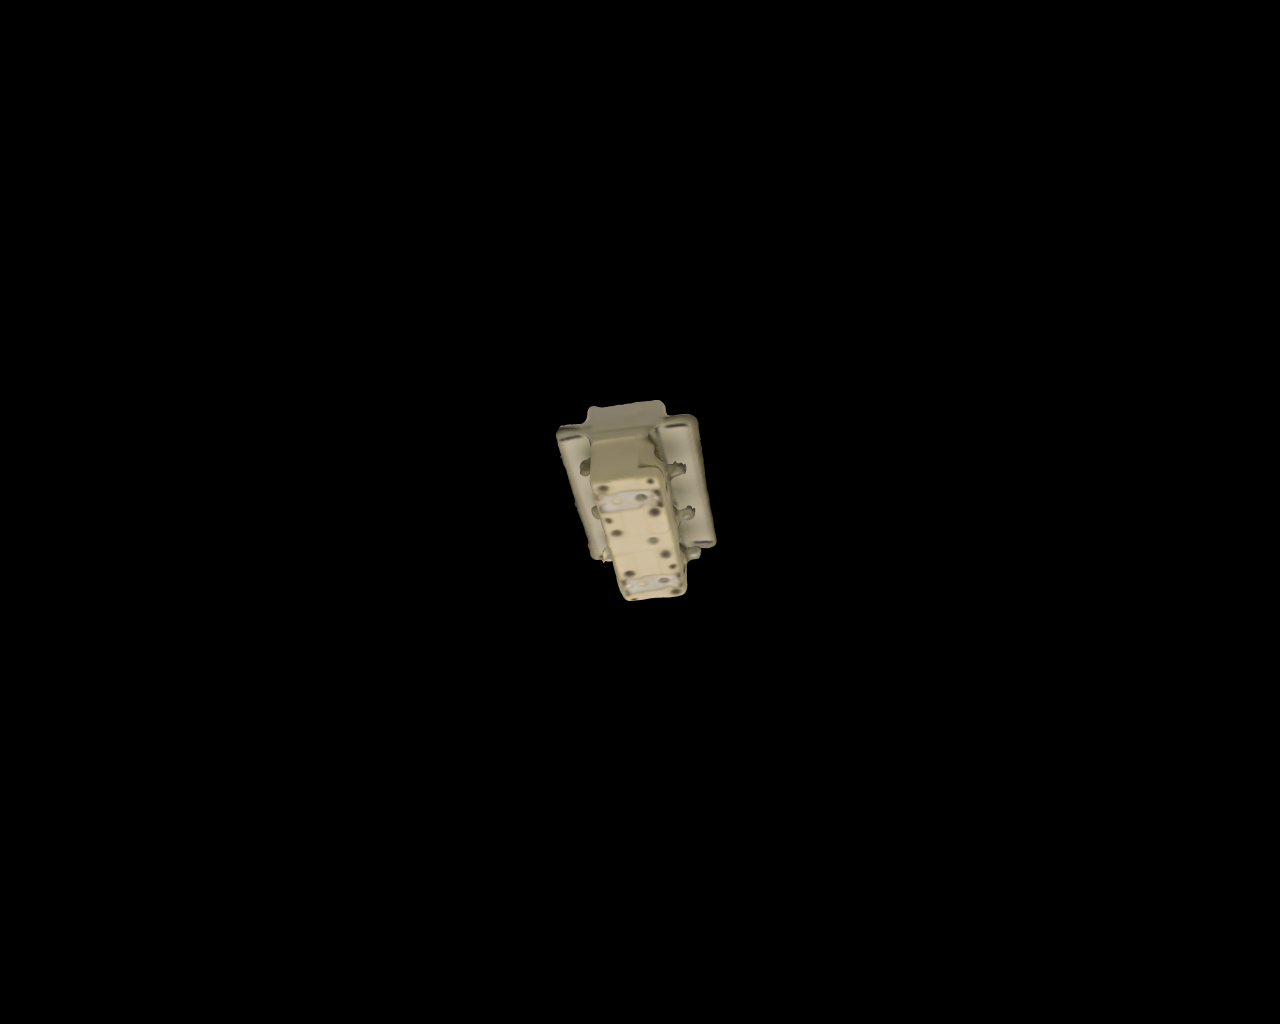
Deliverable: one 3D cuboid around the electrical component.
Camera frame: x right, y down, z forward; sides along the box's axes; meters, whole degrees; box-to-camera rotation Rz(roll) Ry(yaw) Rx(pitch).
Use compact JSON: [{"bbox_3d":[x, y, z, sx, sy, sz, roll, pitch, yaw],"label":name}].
[{"bbox_3d":[0.001,-0.003,0.650,0.079,0.063,0.121,-5,-40,6],"label":"electrical component"}]
